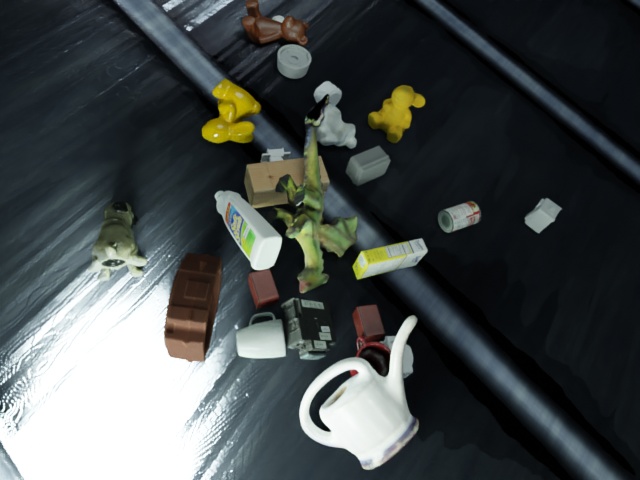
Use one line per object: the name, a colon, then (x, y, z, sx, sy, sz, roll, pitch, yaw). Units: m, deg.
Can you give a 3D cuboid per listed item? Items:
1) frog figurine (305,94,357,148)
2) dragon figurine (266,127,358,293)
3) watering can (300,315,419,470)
frog figurine: (0.037, -0.333, 1.535, 0.157, 0.121, 0.141, 37, 41, -34)
dragon figurine: (0.004, -0.067, 1.322, 0.240, 0.122, 0.417, 32, 66, -35)
watering can: (0.120, 0.329, 1.071, 0.345, 0.105, 0.224, -40, 91, 13)
